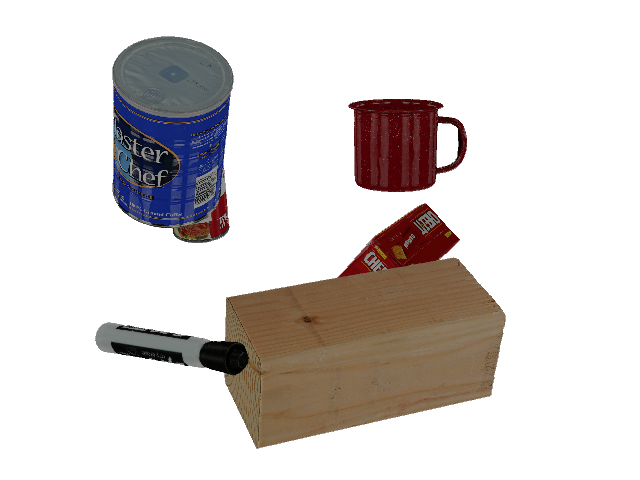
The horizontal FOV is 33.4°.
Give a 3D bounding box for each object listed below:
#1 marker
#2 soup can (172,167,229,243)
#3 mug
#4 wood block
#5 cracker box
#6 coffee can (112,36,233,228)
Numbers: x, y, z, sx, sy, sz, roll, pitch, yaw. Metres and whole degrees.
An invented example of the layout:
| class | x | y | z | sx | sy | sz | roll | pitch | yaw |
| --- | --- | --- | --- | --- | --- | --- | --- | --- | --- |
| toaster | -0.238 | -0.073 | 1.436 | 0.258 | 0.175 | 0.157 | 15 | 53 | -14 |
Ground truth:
| class | x | y | z | sx | sy | sz | roll | pitch | yaw |
| --- | --- | --- | --- | --- | --- | --- | --- | --- | --- |
| marker | -0.089 | 0.064 | 0.637 | 0.121 | 0.020 | 0.020 | 4 | 2 | 40 |
| soup can | -0.145 | -0.058 | 1.258 | 0.068 | 0.102 | 0.068 | -2 | 28 | 1 |
| mug | 0.086 | -0.095 | 1.058 | 0.117 | 0.081 | 0.093 | 1 | 14 | 6 |
| wood block | 0.033 | 0.087 | 0.867 | 0.205 | 0.090 | 0.091 | -9 | 34 | -19 |
| cracker box | 0.047 | 0.062 | 1.259 | 0.214 | 0.072 | 0.164 | -45 | -5 | 30 |
| coffee can | -0.135 | -0.095 | 0.956 | 0.102 | 0.103 | 0.140 | 0 | -42 | -11 |
